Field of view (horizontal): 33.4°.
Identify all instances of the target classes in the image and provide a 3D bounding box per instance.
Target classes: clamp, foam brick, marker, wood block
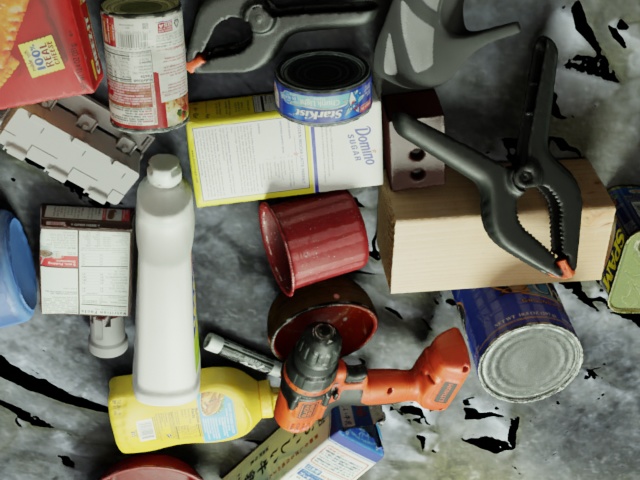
[{"bbox_3d":[-0.039,-0.189,0.901,0.120,0.039,0.172,44,117,-13],"label":"clamp"},{"bbox_3d":[0.086,-0.091,0.984,0.053,0.051,0.078,-8,127,-1],"label":"foam brick"},{"bbox_3d":[-0.069,0.130,1.148,0.121,0.020,0.020,25,119,-24],"label":"marker"},{"bbox_3d":[0.181,-0.066,0.944,0.164,0.036,0.210,-35,99,-8],"label":"clamp"},{"bbox_3d":[0.164,-0.015,1.026,0.206,0.090,0.091,-4,127,-5],"label":"wood block"}]

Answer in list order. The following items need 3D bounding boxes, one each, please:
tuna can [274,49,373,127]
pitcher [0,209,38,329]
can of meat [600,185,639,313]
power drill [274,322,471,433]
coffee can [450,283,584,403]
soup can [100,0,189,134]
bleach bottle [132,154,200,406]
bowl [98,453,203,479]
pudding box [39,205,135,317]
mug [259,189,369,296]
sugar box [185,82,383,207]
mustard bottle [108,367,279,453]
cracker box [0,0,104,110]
[{"bbox_3d":[0.003,-0.133,0.922,0.086,0.086,0.034,-5,125,-4],"label":"tuna can"},{"bbox_3d":[-0.394,0.038,0.974,0.242,0.149,0.145,-12,90,-3],"label":"pitcher"},{"bbox_3d":[0.310,0.008,1.064,0.057,0.084,0.102,0,126,-7],"label":"can of meat"},{"bbox_3d":[0.052,0.131,1.078,0.187,0.057,0.185,-2,148,-15],"label":"power drill"},{"bbox_3d":[0.193,0.077,1.066,0.102,0.140,0.103,-3,127,-5],"label":"coffee can"},{"bbox_3d":[-0.146,-0.148,0.894,0.068,0.068,0.102,-3,117,-5],"label":"soup can"},{"bbox_3d":[-0.147,0.036,1.016,0.068,0.102,0.251,0,127,-7],"label":"bleach bottle"},{"bbox_3d":[-0.196,0.298,1.233,0.162,0.055,0.162,-3,126,-5],"label":"bowl"},{"bbox_3d":[-0.226,0.022,1.038,0.090,0.039,0.114,2,128,-10],"label":"pudding box"},{"bbox_3d":[-0.007,0.001,1.021,0.081,0.093,0.117,-17,166,-14],"label":"mug"},{"bbox_3d":[-0.032,-0.088,0.977,0.176,0.048,0.093,-8,127,-6],"label":"sugar box"},{"bbox_3d":[-0.127,0.180,1.153,0.191,0.058,0.096,-6,128,-2],"label":"mustard bottle"},{"bbox_3d":[-0.295,-0.181,0.837,0.213,0.072,0.164,-10,112,0],"label":"cracker box"}]
